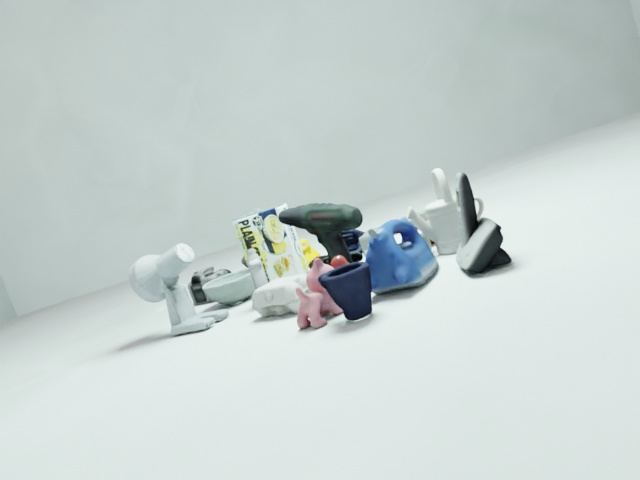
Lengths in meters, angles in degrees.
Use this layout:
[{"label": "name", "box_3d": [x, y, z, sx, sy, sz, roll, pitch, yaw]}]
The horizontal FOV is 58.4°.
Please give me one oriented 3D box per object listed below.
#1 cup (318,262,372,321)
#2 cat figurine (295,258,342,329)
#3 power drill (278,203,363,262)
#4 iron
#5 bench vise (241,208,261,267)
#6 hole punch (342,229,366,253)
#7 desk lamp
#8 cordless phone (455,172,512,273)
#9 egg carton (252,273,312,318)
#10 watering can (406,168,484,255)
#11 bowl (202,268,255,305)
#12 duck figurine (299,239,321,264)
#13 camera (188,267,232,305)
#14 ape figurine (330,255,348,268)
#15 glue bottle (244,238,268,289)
[{"label": "cup", "box_3d": [0.048, 0.099, 1.049, 0.117, 0.095, 0.092, -11, 10, 46]}, {"label": "cat figurine", "box_3d": [-0.005, 0.096, 1.112, 0.067, 0.118, 0.128, -13, 9, 38]}, {"label": "power drill", "box_3d": [0.013, 0.005, 1.402, 0.228, 0.208, 0.076, -13, 9, 35]}, {"label": "iron", "box_3d": [0.168, 0.016, 1.187, 0.118, 0.141, 0.259, -14, 8, 31]}, {"label": "bench vise", "box_3d": [-0.183, 0.013, 1.805, 0.121, 0.220, 0.207, -17, 7, 8]}, {"label": "hole punch", "box_3d": [0.083, 0.001, 1.740, 0.108, 0.091, 0.101, -14, 8, 32]}, {"label": "desk lamp", "box_3d": [-0.357, 0.122, 1.432, 0.202, 0.213, 0.118, -14, 8, 30]}, {"label": "cordless phone", "box_3d": [0.291, -0.037, 1.100, 0.094, 0.185, 0.147, -18, 7, 3]}, {"label": "egg carton", "box_3d": [-0.079, 0.125, 1.280, 0.150, 0.069, 0.107, -13, 9, 37]}, {"label": "watering can", "box_3d": [0.287, -0.069, 1.324, 0.173, 0.194, 0.100, -21, 8, -19]}, {"label": "bowl", "box_3d": [-0.236, 0.135, 1.589, 0.167, 0.075, 0.167, -18, 7, 3]}, {"label": "duck figurine", "box_3d": [-0.044, 0.037, 1.811, 0.077, 0.086, 0.105, -15, 8, 27]}, {"label": "camera", "box_3d": [-0.318, 0.126, 1.767, 0.142, 0.101, 0.137, -14, 9, 34]}, {"label": "ape figurine", "box_3d": [0.051, 0.077, 1.227, 0.076, 0.092, 0.078, -11, 10, 44]}, {"label": "glue bottle", "box_3d": [-0.155, 0.077, 1.419, 0.037, 0.173, 0.078, -20, 7, -9]}]
